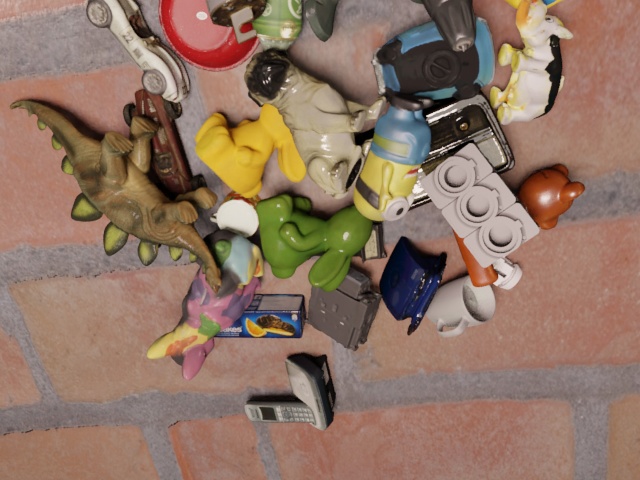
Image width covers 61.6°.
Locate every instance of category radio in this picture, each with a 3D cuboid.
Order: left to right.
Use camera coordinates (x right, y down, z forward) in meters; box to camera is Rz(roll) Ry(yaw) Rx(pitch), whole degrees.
[{"bbox_3d":[0.162,-0.132,0.820,0.230,0.073,0.131,-22,111,16],"label":"radio"}]

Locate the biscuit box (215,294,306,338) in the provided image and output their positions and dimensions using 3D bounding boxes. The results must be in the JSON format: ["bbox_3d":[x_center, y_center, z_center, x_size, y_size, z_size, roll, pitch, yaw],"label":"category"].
[{"bbox_3d":[-0.130,0.140,0.990,0.203,0.059,0.062,-1,115,7],"label":"biscuit box"}]

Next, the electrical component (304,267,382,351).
[{"bbox_3d":[0.040,0.110,0.935,0.115,0.058,0.134,25,120,24],"label":"electrical component"}]

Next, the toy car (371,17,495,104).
[{"bbox_3d":[0.157,-0.250,0.749,0.162,0.103,0.109,-11,119,18],"label":"toy car"}]

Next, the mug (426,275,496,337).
[{"bbox_3d":[0.228,0.119,0.911,0.080,0.109,0.107,36,149,-17],"label":"mug"}]

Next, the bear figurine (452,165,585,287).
[{"bbox_3d":[0.306,-0.029,0.834,0.196,0.120,0.131,-20,115,9],"label":"bear figurine"}]

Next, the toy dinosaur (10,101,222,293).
[{"bbox_3d":[-0.314,-0.088,0.830,0.471,0.105,0.198,48,123,7],"label":"toy dinosaur"}]

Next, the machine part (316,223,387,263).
[{"bbox_3d":[0.042,0.008,0.922,0.139,0.039,0.084,-8,122,8],"label":"machine part"}]

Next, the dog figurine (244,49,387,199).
[{"bbox_3d":[-0.024,-0.160,0.759,0.191,0.121,0.172,26,115,16],"label":"dog figurine"}]

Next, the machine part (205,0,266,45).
[{"bbox_3d":[-0.127,-0.374,0.702,0.079,0.079,0.243,-15,89,13],"label":"machine part"}]

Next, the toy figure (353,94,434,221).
[{"bbox_3d":[0.102,-0.111,0.744,0.082,0.089,0.180,-6,118,-31],"label":"toy figure"}]

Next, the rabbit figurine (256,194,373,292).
[{"bbox_3d":[-0.002,-0.003,0.832,0.170,0.121,0.159,-7,77,19],"label":"rabbit figurine"}]

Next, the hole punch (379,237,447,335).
[{"bbox_3d":[0.152,0.069,0.900,0.092,0.116,0.142,26,115,3],"label":"hole punch"}]

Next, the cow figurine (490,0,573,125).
[{"bbox_3d":[0.301,-0.245,0.740,0.098,0.068,0.167,-3,133,-5],"label":"cow figurine"}]

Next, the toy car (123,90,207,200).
[{"bbox_3d":[-0.253,-0.143,0.875,0.089,0.053,0.201,-7,116,13],"label":"toy car"}]

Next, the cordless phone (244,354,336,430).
[{"bbox_3d":[-0.068,0.296,1.048,0.184,0.089,0.146,-6,115,14],"label":"cordless phone"}]

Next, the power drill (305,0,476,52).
[{"bbox_3d":[0.084,-0.323,0.687,0.207,0.086,0.232,-10,76,28],"label":"power drill"}]

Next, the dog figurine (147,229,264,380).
[{"bbox_3d":[-0.187,0.110,0.875,0.109,0.219,0.191,26,147,8],"label":"dog figurine"}]

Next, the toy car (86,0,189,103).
[{"bbox_3d":[-0.265,-0.291,0.791,0.056,0.073,0.201,-32,108,20],"label":"toy car"}]

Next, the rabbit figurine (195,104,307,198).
[{"bbox_3d":[-0.085,-0.152,0.821,0.173,0.122,0.162,-45,107,3],"label":"rabbit figurine"}]
